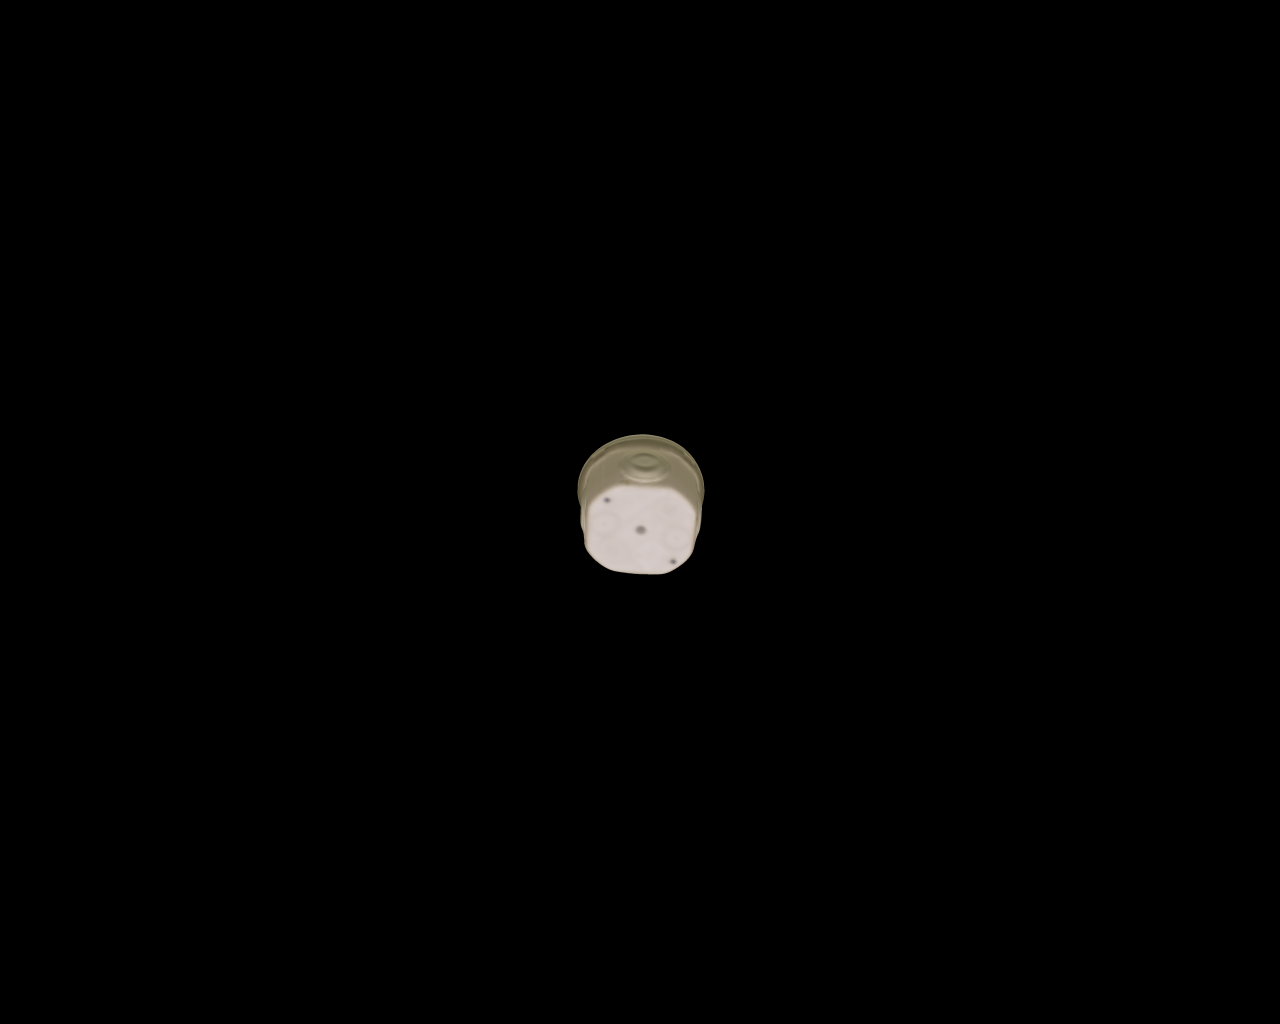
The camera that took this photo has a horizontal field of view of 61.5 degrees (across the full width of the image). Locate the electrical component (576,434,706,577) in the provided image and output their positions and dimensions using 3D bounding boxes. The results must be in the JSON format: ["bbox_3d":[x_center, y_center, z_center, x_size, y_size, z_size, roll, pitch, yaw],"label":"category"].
[{"bbox_3d":[0.001,-0.003,0.650,0.080,0.080,0.051,0,35,0],"label":"electrical component"}]
